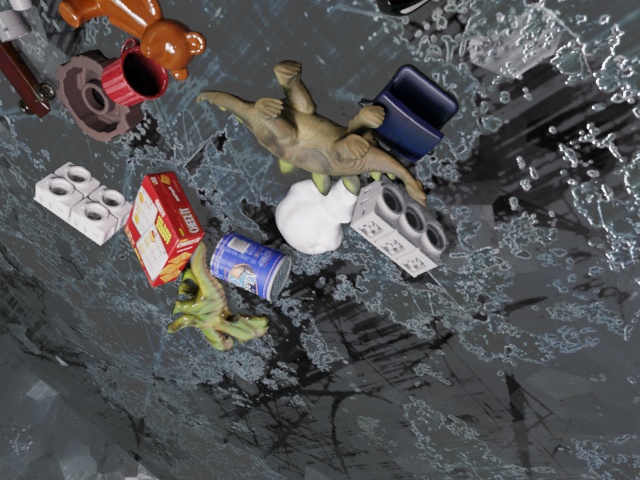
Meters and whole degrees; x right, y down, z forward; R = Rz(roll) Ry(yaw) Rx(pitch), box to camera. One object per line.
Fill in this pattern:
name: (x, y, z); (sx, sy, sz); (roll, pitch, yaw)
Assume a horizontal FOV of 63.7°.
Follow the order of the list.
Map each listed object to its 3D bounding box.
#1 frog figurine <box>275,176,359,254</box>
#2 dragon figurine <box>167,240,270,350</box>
frog figurine: (0.003, -0.045, 0.901); (0.158, 0.124, 0.137); (-13, 100, 50)
dragon figurine: (-0.234, 0.162, 1.248); (0.242, 0.125, 0.401); (21, 139, -11)
